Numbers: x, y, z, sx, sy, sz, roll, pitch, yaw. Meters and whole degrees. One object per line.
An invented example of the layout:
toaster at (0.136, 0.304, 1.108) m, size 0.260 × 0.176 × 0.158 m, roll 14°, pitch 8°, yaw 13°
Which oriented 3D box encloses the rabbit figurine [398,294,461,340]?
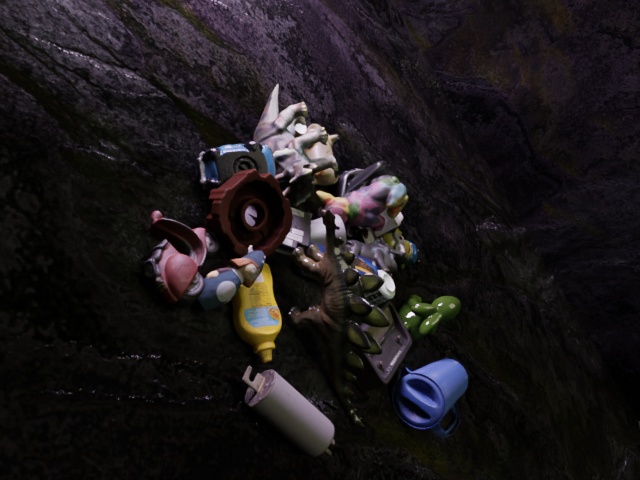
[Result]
rabbit figurine at (0.293, 0.196, 1.460) m, size 0.159 × 0.170 × 0.121 m, roll -7°, pitch 71°, yaw -57°

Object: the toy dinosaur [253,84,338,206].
toy dinosaur at (-0.092, -0.226, 1.281) m, size 0.405 × 0.192 × 0.131 m, roll 55°, pitch -14°, yaw 41°

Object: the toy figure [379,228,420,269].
toy figure at (0.233, 0.034, 1.587) m, size 0.180 × 0.089 × 0.082 m, roll 28°, pitch 32°, yaw -54°

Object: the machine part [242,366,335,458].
machine part at (-0.053, 0.315, 0.974) m, size 0.243 × 0.079 × 0.079 m, roll 48°, pitch 35°, yaw -22°

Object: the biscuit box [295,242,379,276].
biscuit box at (0.040, 0.064, 1.256) m, size 0.202 × 0.059 × 0.063 m, roll 16°, pitch 46°, yaw -25°

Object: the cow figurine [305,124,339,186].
cow figurine at (0.003, -0.236, 1.470) m, size 0.127 × 0.085 × 0.195 m, roll 12°, pitch 54°, yaw -43°

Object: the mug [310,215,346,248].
mug at (-0.003, -0.004, 1.281) m, size 0.107 × 0.109 × 0.081 m, roll -10°, pitch 49°, yaw -18°

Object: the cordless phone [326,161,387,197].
cordless phone at (0.120, -0.172, 1.489) m, size 0.088 × 0.184 × 0.146 m, roll 60°, pitch 32°, yaw 5°

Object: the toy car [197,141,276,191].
toy car at (-0.179, -0.142, 1.122) m, size 0.162 × 0.103 × 0.109 m, roll -10°, pitch 91°, yaw -23°

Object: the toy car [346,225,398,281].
toy car at (0.142, 0.032, 1.480) m, size 0.089 × 0.053 × 0.202 m, roll -21°, pitch 84°, yaw -37°

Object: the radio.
radio at (0.137, 0.252, 1.289) m, size 0.131 × 0.073 × 0.229 m, roll 59°, pitch 33°, yaw -2°

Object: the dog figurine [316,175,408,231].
dog figurine at (0.097, -0.096, 1.382) m, size 0.219 × 0.191 × 0.108 m, roll 5°, pitch 48°, yaw -43°

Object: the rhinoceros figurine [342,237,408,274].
rhinoceros figurine at (0.142, 0.045, 1.408) m, size 0.190 × 0.073 × 0.112 m, roll 9°, pitch 58°, yaw -23°

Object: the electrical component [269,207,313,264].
electrical component at (-0.081, -0.015, 1.172) m, size 0.115 × 0.058 × 0.134 m, roll 19°, pitch 45°, yaw -11°

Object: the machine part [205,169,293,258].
machine part at (-0.136, -0.048, 1.045) m, size 0.179 × 0.056 × 0.179 m, roll -4°, pitch 96°, yaw -43°

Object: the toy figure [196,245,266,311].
toy figure at (-0.157, 0.071, 0.977) m, size 0.154 × 0.064 × 0.058 m, roll -35°, pitch 60°, yaw -22°

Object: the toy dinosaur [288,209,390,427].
toy dinosaur at (0.037, 0.163, 1.108) m, size 0.105 × 0.199 × 0.470 m, roll -25°, pitch 120°, yaw -47°

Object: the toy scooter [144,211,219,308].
toy scooter at (-0.252, 0.023, 0.927) m, size 0.135 × 0.075 × 0.184 m, roll 45°, pitch 33°, yaw -25°
